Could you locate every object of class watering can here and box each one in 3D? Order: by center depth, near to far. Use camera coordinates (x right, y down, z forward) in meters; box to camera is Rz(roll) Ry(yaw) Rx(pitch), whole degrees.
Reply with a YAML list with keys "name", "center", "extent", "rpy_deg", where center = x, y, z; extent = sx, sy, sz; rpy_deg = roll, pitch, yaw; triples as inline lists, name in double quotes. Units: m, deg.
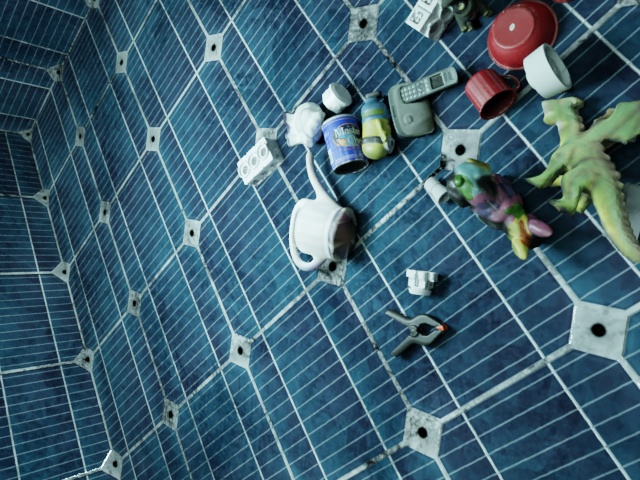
- name: "watering can"
  center: [0.004, -0.074, 1.472]
  extent: [0.225, 0.346, 0.104]
  rpy_deg: [13, 6, 40]

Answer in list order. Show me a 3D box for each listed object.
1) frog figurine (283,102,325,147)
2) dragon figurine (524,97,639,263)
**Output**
- name: "frog figurine"
  center: [-0.025, -0.343, 1.504]
  extent: [0.122, 0.140, 0.158]
  rpy_deg: [24, -25, -35]
- name: "dragon figurine"
  center: [0.532, -0.157, 0.964]
  extent: [0.121, 0.239, 0.419]
  rpy_deg: [20, 26, -28]
